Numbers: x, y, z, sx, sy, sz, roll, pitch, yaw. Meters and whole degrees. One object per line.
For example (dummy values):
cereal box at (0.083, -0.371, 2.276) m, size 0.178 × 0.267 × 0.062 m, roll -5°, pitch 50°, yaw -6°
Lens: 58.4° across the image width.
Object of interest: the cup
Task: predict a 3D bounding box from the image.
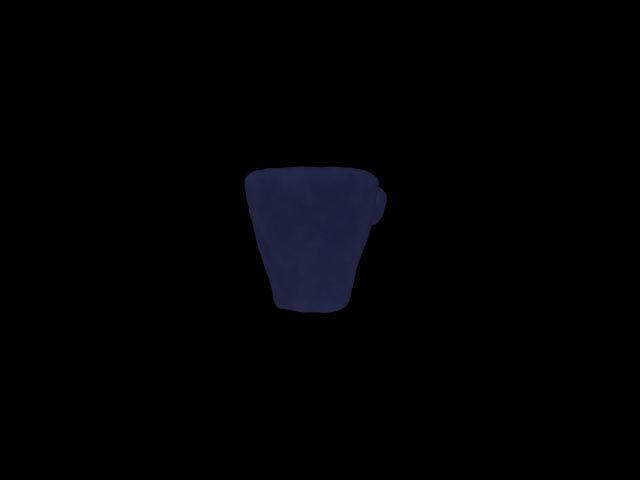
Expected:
cup at (0.004, 0.001, 0.400) m, size 0.118 × 0.095 × 0.091 m, roll 0°, pitch 0°, yaw -43°
